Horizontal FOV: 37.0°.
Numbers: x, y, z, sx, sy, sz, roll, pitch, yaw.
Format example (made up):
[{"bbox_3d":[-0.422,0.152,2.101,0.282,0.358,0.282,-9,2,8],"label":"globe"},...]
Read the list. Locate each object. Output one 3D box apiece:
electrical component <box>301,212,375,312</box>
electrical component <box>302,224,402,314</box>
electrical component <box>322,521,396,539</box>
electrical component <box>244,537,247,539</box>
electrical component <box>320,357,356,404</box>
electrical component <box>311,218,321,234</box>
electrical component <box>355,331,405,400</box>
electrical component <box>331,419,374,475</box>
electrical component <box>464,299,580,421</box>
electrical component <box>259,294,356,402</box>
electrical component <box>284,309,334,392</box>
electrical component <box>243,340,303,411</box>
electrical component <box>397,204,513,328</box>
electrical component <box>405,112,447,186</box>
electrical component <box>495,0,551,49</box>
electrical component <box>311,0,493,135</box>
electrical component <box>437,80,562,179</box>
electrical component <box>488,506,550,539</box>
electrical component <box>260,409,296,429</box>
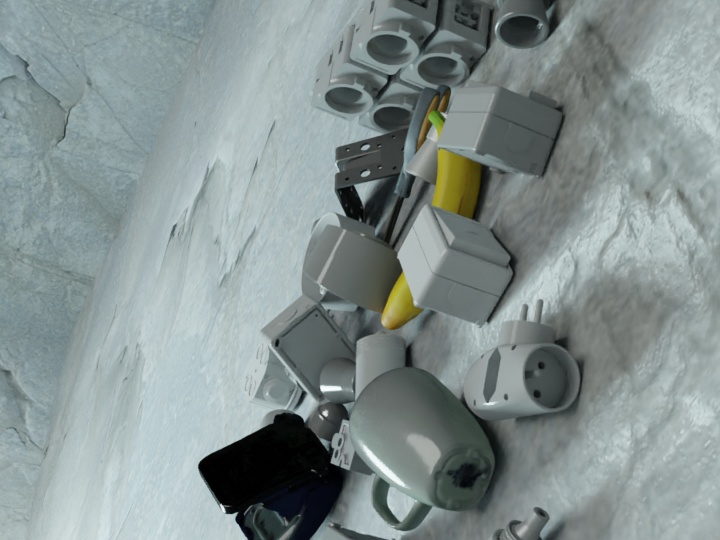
[{"bbox_3d":[-0.022,-0.007,1.090,0.099,0.064,0.099,-167,90,-83],"label":"electrical component"},{"bbox_3d":[0.000,0.000,0.987,0.064,0.099,0.099,-66,19,-3],"label":"electrical component"},{"bbox_3d":[0.004,0.232,0.810,0.096,0.062,0.061,-3,69,70],"label":"electrical component"},{"bbox_3d":[-0.094,0.270,1.071,0.043,0.043,0.062,-36,38,59],"label":"electrical component"},{"bbox_3d":[-0.004,0.103,0.986,0.065,0.044,0.044,-5,68,64],"label":"electrical component"},{"bbox_3d":[-0.029,-0.033,1.176,0.043,0.043,0.062,-65,21,16],"label":"electrical component"},{"bbox_3d":[0.018,0.088,0.934,0.043,0.043,0.081,-52,27,43],"label":"electrical component"},{"bbox_3d":[0.014,0.148,0.872,0.066,0.055,0.048,-6,67,69],"label":"electrical component"},{"bbox_3d":[0.109,0.058,0.714,0.077,0.043,0.079,-27,48,64],"label":"electrical component"},{"bbox_3d":[-0.044,0.079,1.046,0.062,0.096,0.061,-40,17,-8],"label":"electrical component"},{"bbox_3d":[-0.046,0.076,1.119,0.079,0.043,0.077,-66,20,15],"label":"electrical component"},{"bbox_3d":[-0.093,0.119,1.197,0.080,0.051,0.080,-53,26,41],"label":"electrical component"},{"bbox_3d":[0.074,-0.011,0.847,0.061,0.062,0.096,-63,21,23],"label":"electrical component"},{"bbox_3d":[0.074,-0.110,0.973,0.065,0.044,0.044,-64,20,6],"label":"electrical component"},{"bbox_3d":[0.136,-0.219,0.897,0.045,0.045,0.055,-43,34,54],"label":"electrical component"},{"bbox_3d":[0.036,-0.206,1.066,0.186,0.105,0.060,-40,36,56],"label":"electrical component"},{"bbox_3d":[0.108,-0.113,0.850,0.061,0.062,0.096,-70,19,2],"label":"electrical component"},{"bbox_3d":[0.096,0.171,0.659,0.061,0.035,0.035,-60,22,22],"label":"electrical component"},{"bbox_3d":[-0.083,0.179,1.122,0.045,0.045,0.055,-57,23,35],"label":"electrical component"}]
